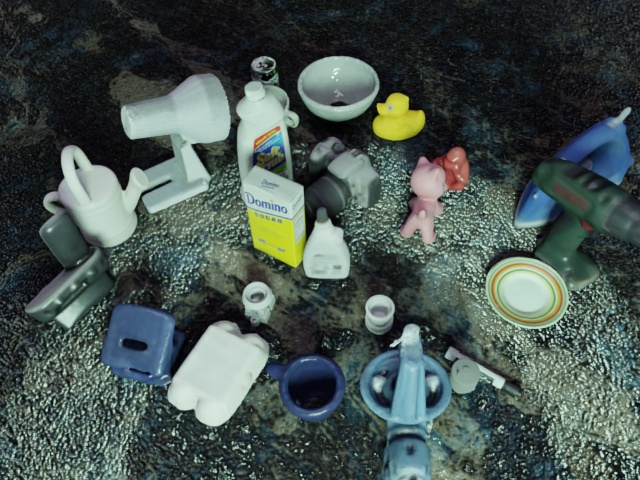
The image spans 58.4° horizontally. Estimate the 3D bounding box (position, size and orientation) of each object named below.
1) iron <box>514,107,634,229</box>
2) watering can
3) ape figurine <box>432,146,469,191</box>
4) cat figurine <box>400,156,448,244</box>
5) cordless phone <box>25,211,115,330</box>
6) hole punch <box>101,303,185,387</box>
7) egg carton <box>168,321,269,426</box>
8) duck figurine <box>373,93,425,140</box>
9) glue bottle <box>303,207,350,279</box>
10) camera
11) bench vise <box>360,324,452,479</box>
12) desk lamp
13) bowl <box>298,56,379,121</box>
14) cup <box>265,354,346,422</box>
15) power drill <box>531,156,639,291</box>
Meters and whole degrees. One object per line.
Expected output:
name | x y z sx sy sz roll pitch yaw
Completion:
iron | 0.445 -0.128 1.001 0.259 0.141 0.118 -34 60 -19
watering can | -0.385 -0.084 0.984 0.173 0.194 0.100 -29 58 -16
ape figurine | 0.243 -0.134 1.047 0.076 0.092 0.077 -29 59 -16
cat figurine | 0.184 -0.077 0.995 0.067 0.118 0.128 12 57 11
cordless phone | -0.418 0.043 0.902 0.094 0.185 0.148 25 60 19
hole punch | -0.270 0.159 0.871 0.108 0.091 0.101 10 56 10
egg carton | -0.148 0.196 0.852 0.107 0.069 0.150 22 59 17
duck figurine | 0.158 -0.253 1.137 0.104 0.086 0.077 -3 55 1
glue bottle | 0.008 0.003 0.914 0.078 0.173 0.037 2 55 5
camera | 0.021 -0.108 1.035 0.137 0.101 0.142 -38 61 -21
bench vise | 0.124 0.213 0.733 0.121 0.220 0.207 -16 56 -7
desk lamp | -0.256 -0.179 1.031 0.203 0.214 0.117 -28 58 -15
bowl | 0.038 -0.300 1.183 0.167 0.075 0.167 -1 55 2
cup | -0.021 0.216 0.815 0.117 0.095 0.092 18 58 15
power drill | 0.414 -0.015 0.884 0.076 0.208 0.229 -29 59 -16
